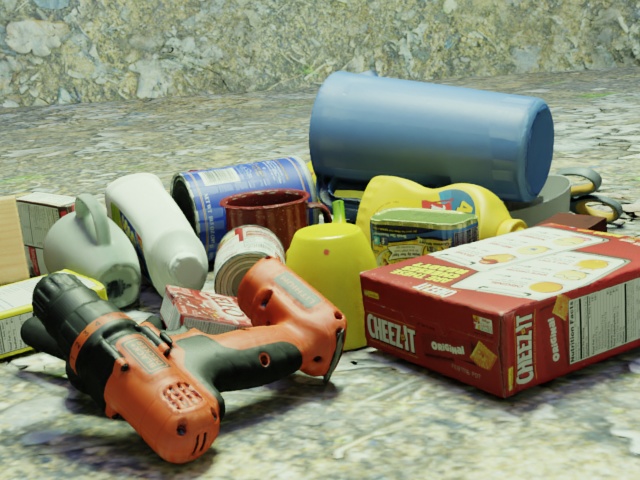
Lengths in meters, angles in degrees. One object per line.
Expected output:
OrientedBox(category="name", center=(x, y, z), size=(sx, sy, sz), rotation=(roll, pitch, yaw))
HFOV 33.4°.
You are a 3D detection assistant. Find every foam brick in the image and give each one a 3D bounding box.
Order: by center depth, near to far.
OrientedBox(category="foam brick", center=(0.233, 0.009, 1.010), size=(0.053, 0.051, 0.078), rotation=(7, 18, 38))

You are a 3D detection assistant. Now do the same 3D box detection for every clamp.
OrientedBox(category="clamp", center=(-0.172, 0.090, 0.829), size=(0.120, 0.039, 0.171), rotation=(-3, 11, -14))

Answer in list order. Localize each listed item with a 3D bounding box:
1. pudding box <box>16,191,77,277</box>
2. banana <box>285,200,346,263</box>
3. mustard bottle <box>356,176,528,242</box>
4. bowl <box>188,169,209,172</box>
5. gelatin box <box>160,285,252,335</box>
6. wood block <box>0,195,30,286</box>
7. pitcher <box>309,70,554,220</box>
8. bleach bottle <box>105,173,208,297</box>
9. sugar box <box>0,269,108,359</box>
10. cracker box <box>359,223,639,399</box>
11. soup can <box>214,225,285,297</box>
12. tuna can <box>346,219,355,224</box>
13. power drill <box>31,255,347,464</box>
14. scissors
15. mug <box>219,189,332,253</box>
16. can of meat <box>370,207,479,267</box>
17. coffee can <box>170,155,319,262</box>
OrientedBox(category="pudding box", center=(-0.286, -0.002, 1.147), size=(0.039, 0.090, 0.114), rotation=(-18, 19, -42))
OrientedBox(category="banana", center=(0.001, 0.017, 1.018), size=(0.037, 0.069, 0.197), rotation=(-20, 10, 15))
OrientedBox(category="mustard bottle", center=(0.123, -0.006, 1.014), size=(0.192, 0.096, 0.058), rotation=(9, -5, 40))
OrientedBox(category="bowl", center=(-0.118, -0.060, 1.334), size=(0.162, 0.055, 0.162), rotation=(1, 3, 0))
OrientedBox(category="gelatin box", center=(-0.090, 0.066, 0.884), size=(0.073, 0.030, 0.089), rotation=(11, 10, -18))
OrientedBox(category="wood block", center=(-0.388, 0.025, 1.013), size=(0.205, 0.091, 0.090), rotation=(-9, -11, -19))
OrientedBox(category="pitcher", center=(0.115, -0.097, 1.137), size=(0.243, 0.149, 0.144), rotation=(9, 16, 28))
OrientedBox(category="bleach bottle", center=(-0.160, -0.002, 1.073), size=(0.068, 0.102, 0.251), rotation=(-16, 15, -16))
OrientedBox(category="sugar box", center=(-0.283, 0.072, 0.936), size=(0.175, 0.048, 0.093), rotation=(-18, 18, -33))
OrientedBox(category="cracker box", center=(0.165, 0.047, 0.836), size=(0.213, 0.072, 0.164), rotation=(-14, 16, -32))
OrientedBox(category="soup can", center=(-0.064, 0.030, 0.987), size=(0.068, 0.068, 0.102), rotation=(-5, 14, -3))
OrientedBox(category="tuna can", center=(0.052, 0.000, 1.144), size=(0.086, 0.034, 0.086), rotation=(-5, 14, 1))
OrientedBox(category="power drill", center=(-0.089, 0.067, 0.760), size=(0.187, 0.057, 0.185), rotation=(-18, 46, -41))
OrientedBox(category="scissors", center=(0.275, -0.039, 1.241), size=(0.016, 0.096, 0.202), rotation=(-58, 9, -20))
OrientedBox(category="mug", center=(-0.042, -0.006, 1.096), size=(0.117, 0.081, 0.093), rotation=(-10, 14, -21))
OrientedBox(category="can of meat", center=(0.093, 0.018, 0.949), size=(0.102, 0.084, 0.057), rotation=(5, 17, 35))
OrientedBox(category="coffee can", center=(-0.084, -0.033, 1.181), size=(0.140, 0.103, 0.103), rotation=(-10, 15, -21))
